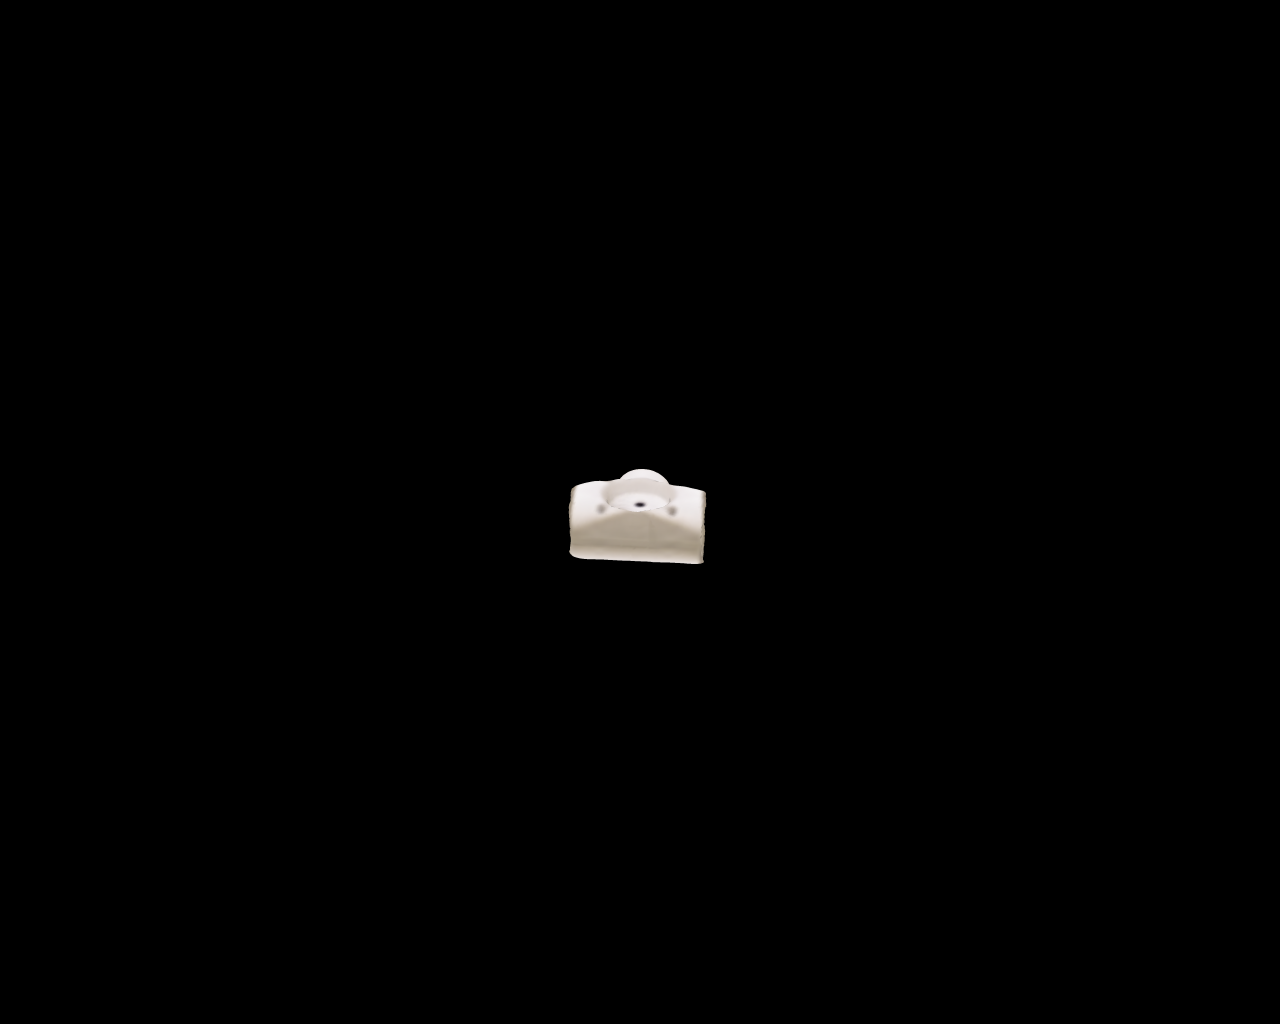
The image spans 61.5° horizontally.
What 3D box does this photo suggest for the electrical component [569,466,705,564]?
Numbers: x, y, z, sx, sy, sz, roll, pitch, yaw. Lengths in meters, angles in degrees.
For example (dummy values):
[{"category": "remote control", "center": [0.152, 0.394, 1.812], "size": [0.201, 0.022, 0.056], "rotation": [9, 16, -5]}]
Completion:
[{"category": "electrical component", "center": [0.001, -0.003, 0.650], "size": [0.077, 0.044, 0.079], "rotation": [3, 32, 5]}]
